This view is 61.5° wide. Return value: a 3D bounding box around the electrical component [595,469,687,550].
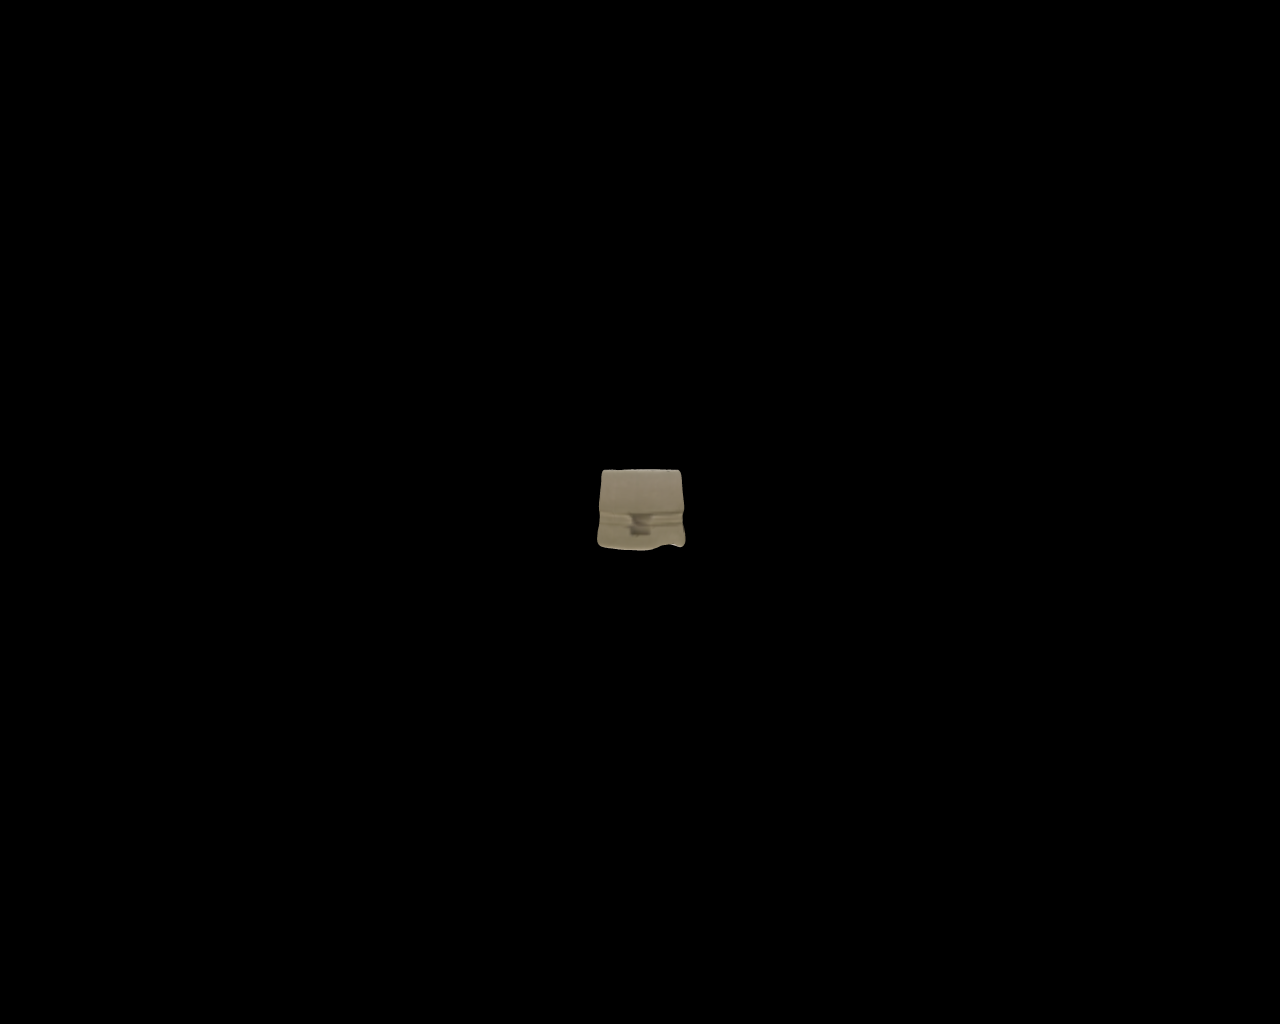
[{"bbox_3d":[0.001,-0.003,0.650,0.055,0.047,0.055,0,2,0],"label":"electrical component"}]
